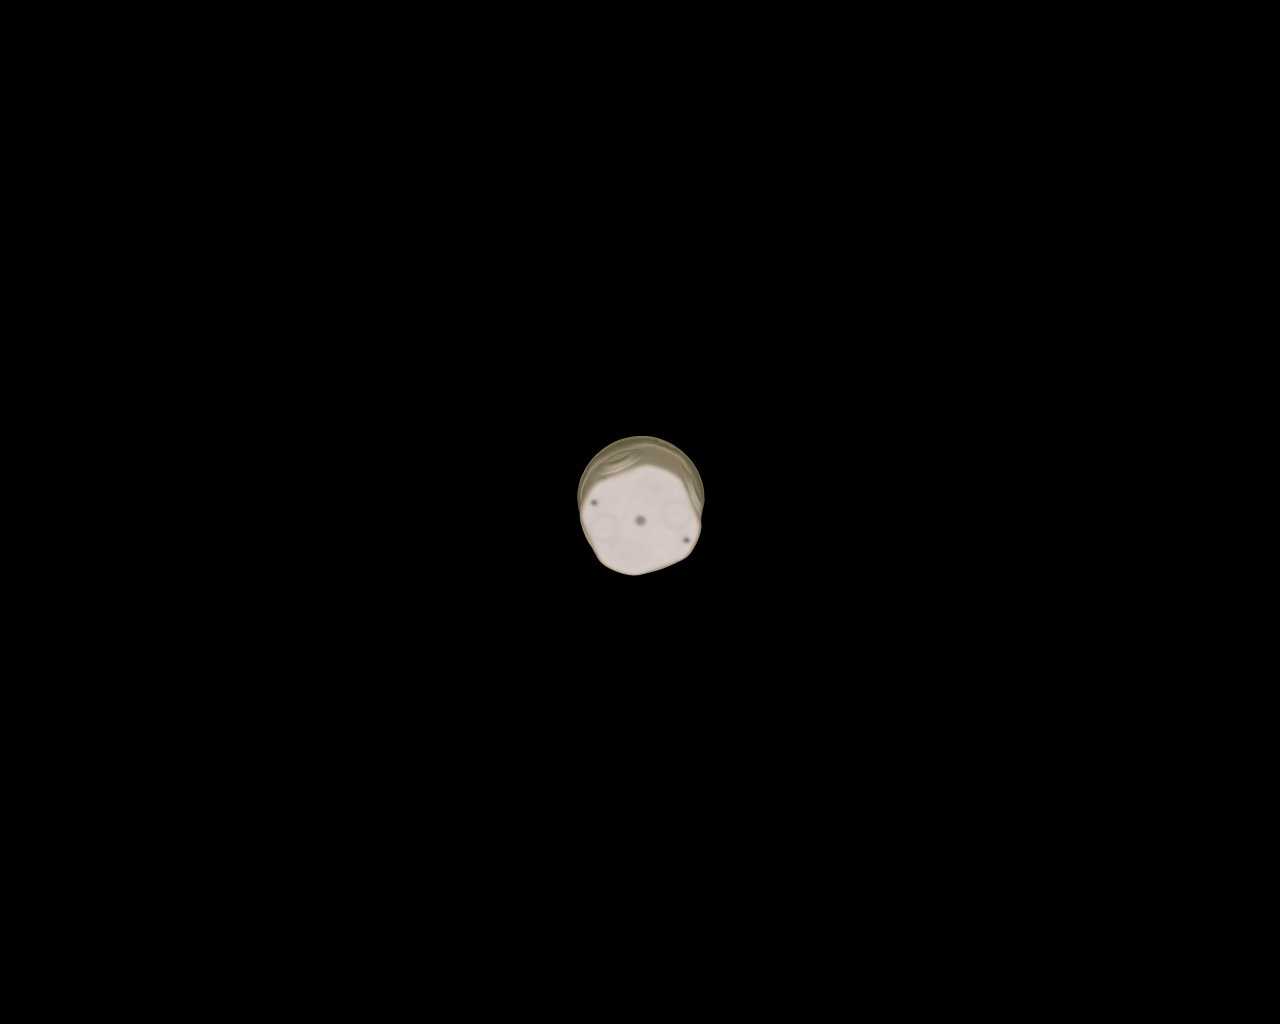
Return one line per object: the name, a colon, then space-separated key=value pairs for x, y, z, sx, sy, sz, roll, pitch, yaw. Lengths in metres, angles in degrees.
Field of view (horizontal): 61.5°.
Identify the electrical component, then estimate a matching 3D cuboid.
electrical component: x=0.001 y=-0.003 z=0.650 sx=0.080 sy=0.080 sz=0.051 roll=0 pitch=19 yaw=0
